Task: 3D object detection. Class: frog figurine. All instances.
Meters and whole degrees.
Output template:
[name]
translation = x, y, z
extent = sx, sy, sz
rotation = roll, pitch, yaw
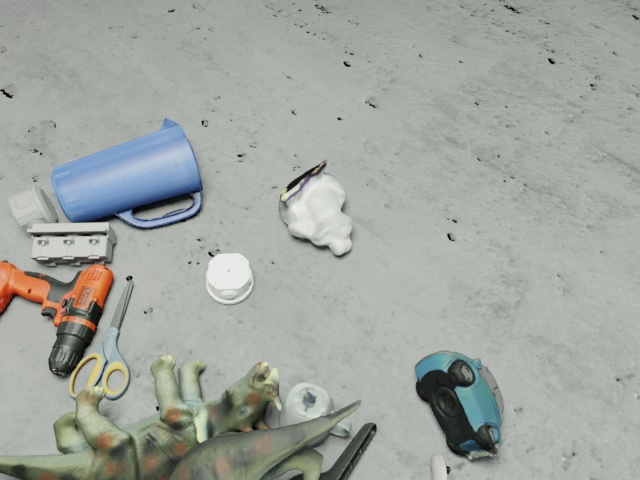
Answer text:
[frog figurine]
translation = 0.003, -0.048, 0.963
extent = 0.158, 0.121, 0.140
rotation = 54, 51, -15

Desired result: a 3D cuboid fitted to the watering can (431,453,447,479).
[watering can]
translation = 0.131, 0.449, 0.624
extent = 0.224, 0.102, 0.355
rotation = -20, 35, -1
